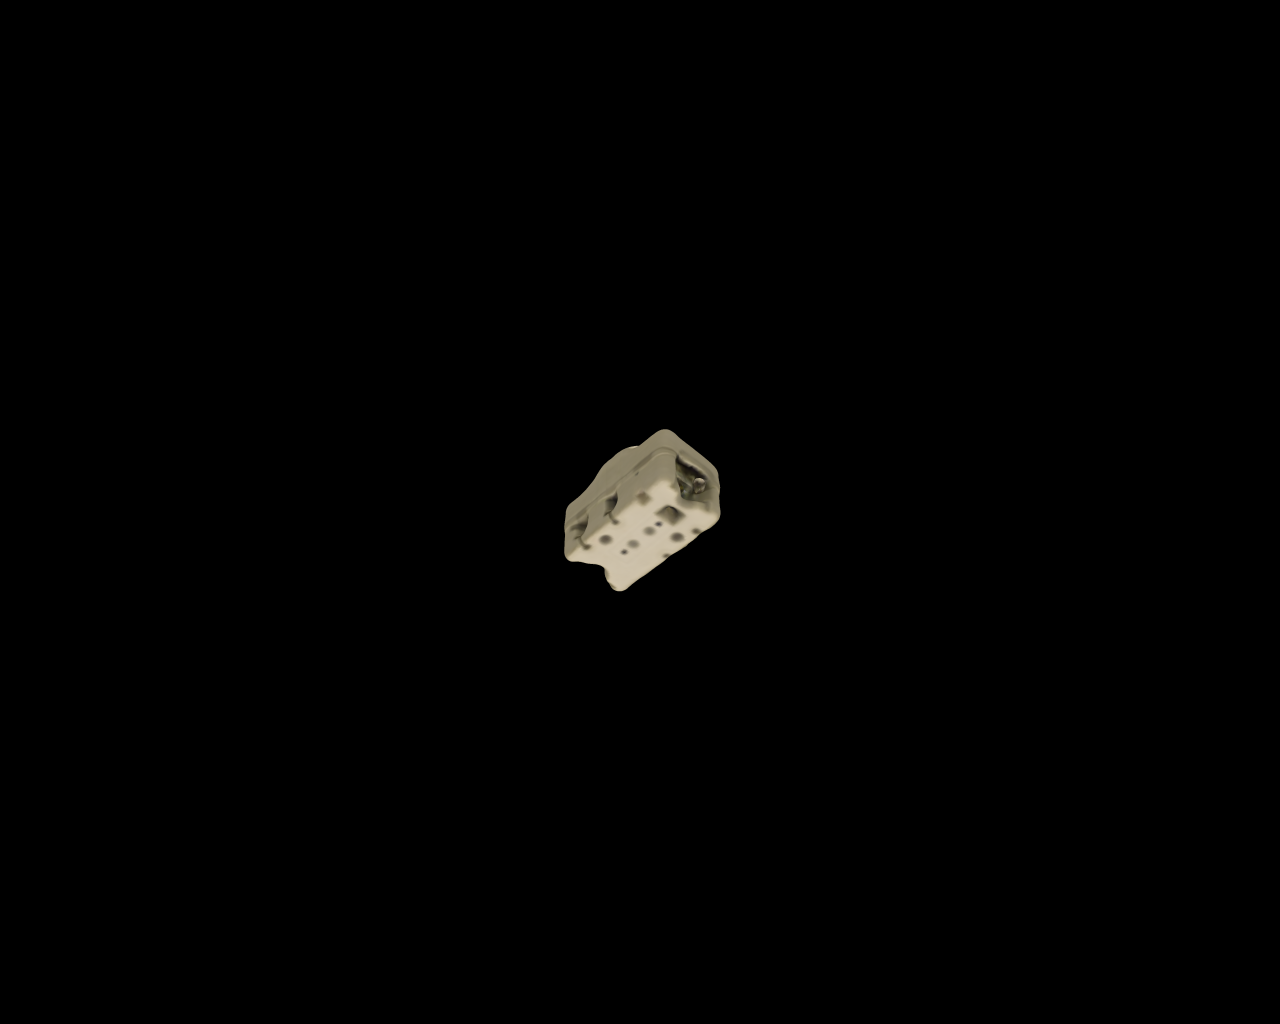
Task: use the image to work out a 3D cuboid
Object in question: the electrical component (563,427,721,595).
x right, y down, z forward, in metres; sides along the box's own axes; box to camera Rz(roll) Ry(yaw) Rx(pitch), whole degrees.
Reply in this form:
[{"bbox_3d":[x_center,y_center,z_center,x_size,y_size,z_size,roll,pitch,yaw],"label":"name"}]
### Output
[{"bbox_3d":[0.001,-0.003,0.650,0.050,0.056,0.089,36,-58,-27],"label":"electrical component"}]
